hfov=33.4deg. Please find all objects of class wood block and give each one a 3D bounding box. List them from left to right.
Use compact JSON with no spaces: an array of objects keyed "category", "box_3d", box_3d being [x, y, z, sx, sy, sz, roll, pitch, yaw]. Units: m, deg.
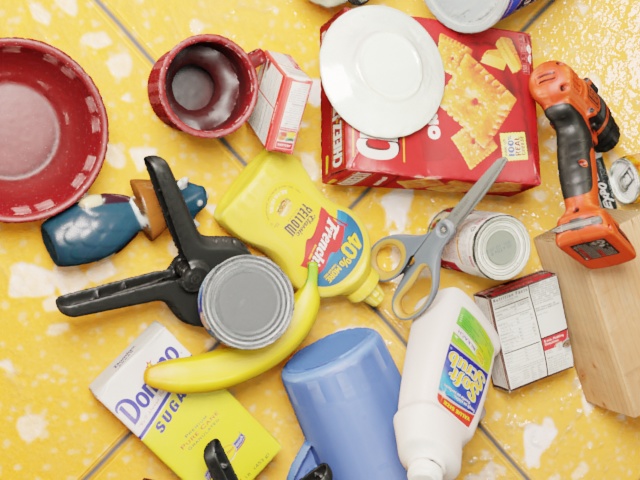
[{"category":"wood block","box_3d":[0.323,0.077,1.174,0.090,0.090,0.206,-25,104,-18]}]

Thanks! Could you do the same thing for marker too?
[{"category":"marker","box_3d":[0.320,-0.051,1.197,0.020,0.020,0.121,-25,104,-17]}]

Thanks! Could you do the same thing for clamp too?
[{"category":"clamp","box_3d":[-0.132,0.035,0.994,0.164,0.036,0.209,-51,130,3]},{"category":"clamp","box_3d":[-0.053,0.264,1.013,0.120,0.039,0.171,9,121,6]}]

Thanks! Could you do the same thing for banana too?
[{"category":"banana","box_3d":[-0.071,0.098,1.011,0.197,0.037,0.069,-34,102,-17]}]

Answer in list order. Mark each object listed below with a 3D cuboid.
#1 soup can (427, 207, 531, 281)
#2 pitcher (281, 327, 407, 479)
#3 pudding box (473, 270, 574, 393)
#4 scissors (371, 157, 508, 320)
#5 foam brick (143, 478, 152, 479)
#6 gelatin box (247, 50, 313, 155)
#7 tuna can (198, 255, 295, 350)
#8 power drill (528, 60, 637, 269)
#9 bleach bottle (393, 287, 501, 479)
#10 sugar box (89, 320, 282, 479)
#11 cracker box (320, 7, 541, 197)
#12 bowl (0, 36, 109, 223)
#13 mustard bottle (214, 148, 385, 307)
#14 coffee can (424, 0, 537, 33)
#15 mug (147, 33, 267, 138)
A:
[{"category":"soup can","box_3d":[0.162,0.003,1.097,0.068,0.102,0.068,-2,96,-21]},{"category":"pitcher","box_3d":[0.045,0.220,1.064,0.145,0.149,0.243,-18,102,27]},{"category":"pudding box","box_3d":[0.224,0.099,1.165,0.090,0.039,0.113,-17,100,-18]},{"category":"scissors","box_3d":[0.107,-0.014,1.058,0.016,0.096,0.202,-8,127,-51]},{"category":"foam brick","box_3d":[-0.155,0.279,1.030,0.051,0.053,0.078,21,88,-22]},{"category":"gelatin box","box_3d":[-0.039,-0.131,1.003,0.030,0.089,0.073,9,113,-21]},{"category":"tuna can","box_3d":[-0.068,0.057,0.975,0.086,0.034,0.086,2,84,-15]},{"category":"power drill","box_3d":[0.270,-0.070,1.075,0.184,0.057,0.187,25,54,-52]},{"category":"bleach bottle","box_3d":[0.120,0.153,1.029,0.068,0.250,0.102,-27,112,27]},{"category":"sugar box","box_3d":[-0.129,0.172,1.033,0.093,0.048,0.176,-46,110,-11]},{"category":"cracker box","box_3d":[0.111,-0.134,1.061,0.213,0.072,0.164,3,79,-22]},{"category":"bowl","box_3d":[-0.272,-0.097,0.945,0.161,0.055,0.162,-2,96,-21]},{"category":"mustard bottle","box_3d":[-0.007,0.001,1.056,0.191,0.058,0.096,42,75,-20]},{"category":"coffee can","box_3d":[0.178,-0.273,1.049,0.140,0.103,0.103,-33,108,-40]},{"category":"mug","box_3d":[-0.103,-0.147,0.990,0.117,0.082,0.093,-34,106,-15]}]
